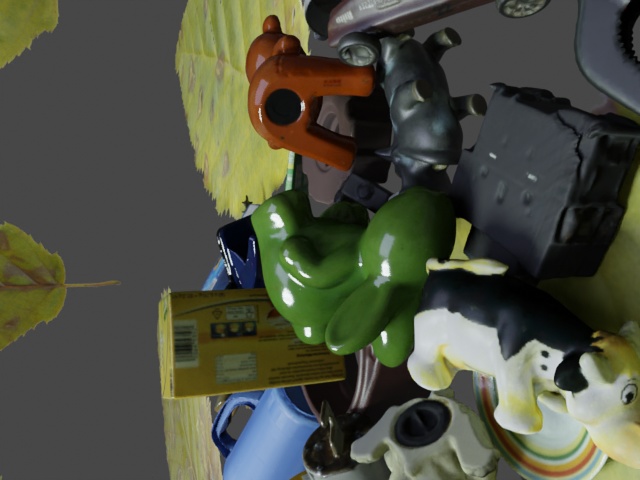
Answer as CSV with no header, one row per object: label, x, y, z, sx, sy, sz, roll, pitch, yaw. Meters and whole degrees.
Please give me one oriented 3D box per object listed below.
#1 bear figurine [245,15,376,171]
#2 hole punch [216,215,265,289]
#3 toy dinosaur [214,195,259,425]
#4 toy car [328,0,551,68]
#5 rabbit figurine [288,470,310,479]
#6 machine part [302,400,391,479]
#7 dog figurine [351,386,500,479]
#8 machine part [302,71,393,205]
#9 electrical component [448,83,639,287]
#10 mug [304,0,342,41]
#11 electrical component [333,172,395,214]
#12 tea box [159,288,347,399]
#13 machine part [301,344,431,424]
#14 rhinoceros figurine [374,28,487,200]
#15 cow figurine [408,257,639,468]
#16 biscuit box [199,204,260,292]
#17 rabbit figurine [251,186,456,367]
bear figurine,-0.022,-0.170,0.596,0.196,0.132,0.120,-94,15,-60
hole punch,-0.085,0.020,0.840,0.092,0.142,0.115,1,111,39
toy dinosaur,-0.160,0.157,1.038,0.199,0.105,0.470,-135,54,-63
toy car,0.088,-0.204,0.429,0.202,0.053,0.089,-5,75,33
rabbit figurine,-0.010,0.382,0.667,0.122,0.162,0.173,45,149,42
machine part,0.049,0.252,0.506,0.243,0.079,0.079,65,161,-16
dog figurine,0.111,0.238,0.433,0.121,0.172,0.190,-4,126,50
machine part,0.028,-0.124,0.665,0.179,0.056,0.179,180,90,-68
electrical component,0.151,-0.034,0.383,0.115,0.058,0.134,-127,43,-56
mug,0.020,-0.309,0.667,0.109,0.081,0.107,124,151,-64
electrical component,0.059,-0.033,0.561,0.102,0.078,0.045,34,101,21
tea box,-0.066,0.098,0.526,0.068,0.169,0.098,150,119,-61
machine part,0.040,0.109,0.601,0.201,0.087,0.201,-125,40,-52
rhinoceros figurine,0.090,-0.110,0.500,0.112,0.073,0.190,140,126,-59
cow figurine,0.135,0.065,0.334,0.168,0.068,0.098,16,111,45
biscuit box,-0.136,0.039,0.921,0.202,0.062,0.059,-62,25,-8
rabbit figurine,0.031,0.018,0.440,0.170,0.121,0.159,-22,58,43
